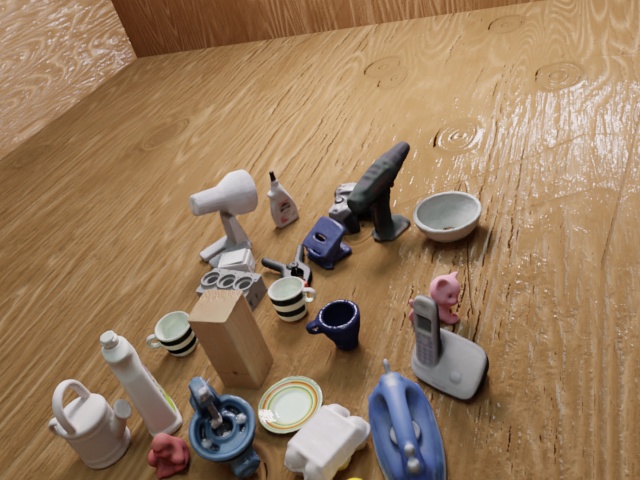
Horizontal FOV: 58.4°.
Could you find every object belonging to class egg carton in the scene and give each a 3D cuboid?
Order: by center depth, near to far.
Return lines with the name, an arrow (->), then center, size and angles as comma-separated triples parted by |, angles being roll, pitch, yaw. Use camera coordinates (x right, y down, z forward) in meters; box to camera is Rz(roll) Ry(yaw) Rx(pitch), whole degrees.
egg carton -> 0.013, 0.363, 1.010 | 0.107, 0.069, 0.150 | 20, 50, 40

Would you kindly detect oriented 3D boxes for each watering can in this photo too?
watering can -> -0.450, 0.348, 1.117 | 0.173, 0.194, 0.100 | -23, 36, -8

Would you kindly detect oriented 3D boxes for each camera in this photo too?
camera -> 0.107, -0.096, 1.551 | 0.136, 0.101, 0.143 | 1, 40, 24

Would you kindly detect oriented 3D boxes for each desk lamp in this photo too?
desk lamp -> -0.256, -0.062, 1.562 | 0.203, 0.214, 0.117 | -36, 40, -23

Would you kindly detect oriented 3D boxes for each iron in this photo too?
iron -> 0.143, 0.326, 0.943 | 0.118, 0.142, 0.258 | -16, 36, 2

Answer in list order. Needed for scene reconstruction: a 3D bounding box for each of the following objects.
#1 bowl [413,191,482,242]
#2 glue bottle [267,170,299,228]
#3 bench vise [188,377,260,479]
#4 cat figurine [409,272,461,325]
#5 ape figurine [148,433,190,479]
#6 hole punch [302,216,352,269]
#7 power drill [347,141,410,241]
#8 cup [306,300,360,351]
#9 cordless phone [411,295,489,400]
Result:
bowl -> 0.318, -0.046, 1.418 | 0.167, 0.075, 0.167 | -11, 36, 9
glue bottle -> -0.115, -0.120, 1.614 | 0.078, 0.173, 0.037 | -36, 40, -24
bench vise -> -0.207, 0.314, 1.038 | 0.206, 0.220, 0.122 | 16, 48, 38
cat figurine -> 0.242, 0.122, 1.191 | 0.128, 0.118, 0.067 | -22, 36, -6
ape figurine -> -0.286, 0.397, 1.071 | 0.077, 0.092, 0.076 | 11, 45, 34
hole punch -> 0.013, 0.005, 1.465 | 0.101, 0.091, 0.108 | -35, 39, -23
power drill -> 0.166, -0.112, 1.455 | 0.075, 0.209, 0.230 | 20, 50, 41
cup -> 0.035, 0.192, 1.205 | 0.118, 0.095, 0.091 | -19, 36, -2
cordless phone -> 0.230, 0.191, 1.046 | 0.147, 0.185, 0.094 | 18, 49, 39
